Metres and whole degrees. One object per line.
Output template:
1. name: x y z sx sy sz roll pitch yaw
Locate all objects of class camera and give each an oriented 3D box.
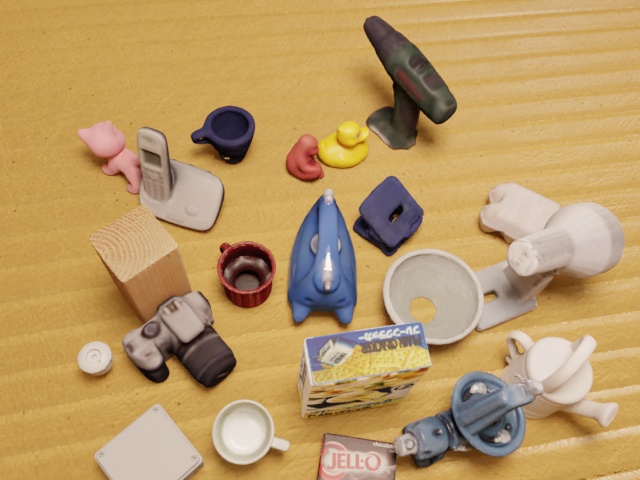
1. camera: -0.204 0.163 0.868 0.143 0.101 0.136 -38 71 -22

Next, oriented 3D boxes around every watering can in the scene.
1. watering can: 0.356 0.200 0.850 0.172 0.194 0.101 25 63 8

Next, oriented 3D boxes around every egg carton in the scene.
1. egg carton: 0.371 -0.039 1.049 0.150 0.069 0.107 26 63 9

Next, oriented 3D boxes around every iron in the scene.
1. iron: 0.009 0.003 0.951 0.118 0.141 0.258 2 62 -4

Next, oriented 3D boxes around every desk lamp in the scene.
1. desk lamp: 0.350 0.042 0.922 0.203 0.213 0.117 -20 66 -15

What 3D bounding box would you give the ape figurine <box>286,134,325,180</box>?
1. ape figurine: -0.024 -0.160 1.063 0.076 0.092 0.078 7 62 -2

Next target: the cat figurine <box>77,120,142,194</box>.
1. cat figurine: -0.359 -0.159 1.015 0.127 0.118 0.067 32 64 11

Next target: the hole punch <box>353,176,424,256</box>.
1. hole punch: 0.127 -0.045 1.016 0.101 0.091 0.109 38 65 14

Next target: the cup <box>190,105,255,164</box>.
1. cup: -0.176 -0.182 1.058 0.118 0.095 0.091 -18 65 -14

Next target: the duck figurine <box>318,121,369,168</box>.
1. duck figurine: 0.046 -0.189 1.089 0.104 0.086 0.077 -10 63 -10

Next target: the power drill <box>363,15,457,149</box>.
1. power drill: 0.150 -0.278 1.077 0.076 0.208 0.229 -37 71 -21

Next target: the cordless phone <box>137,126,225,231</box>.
1. cordless phone: -0.237 -0.105 0.960 0.147 0.185 0.094 16 62 4

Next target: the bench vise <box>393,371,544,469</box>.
1. bench vise: 0.213 0.258 0.791 0.208 0.220 0.121 -33 69 -20

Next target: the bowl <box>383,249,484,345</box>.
1. bowl: 0.181 0.103 0.953 0.167 0.075 0.167 2 62 -4
